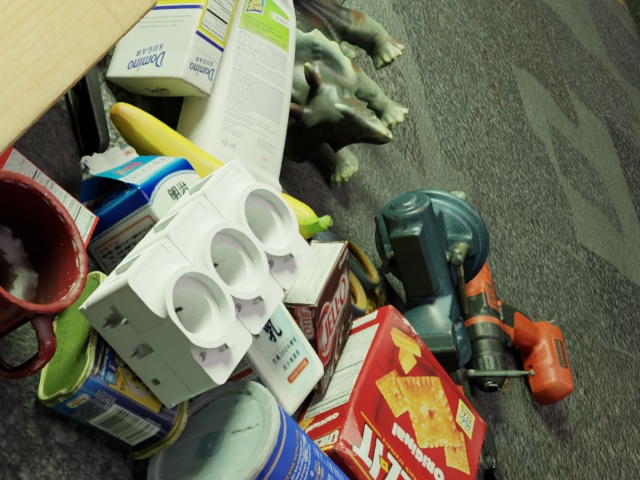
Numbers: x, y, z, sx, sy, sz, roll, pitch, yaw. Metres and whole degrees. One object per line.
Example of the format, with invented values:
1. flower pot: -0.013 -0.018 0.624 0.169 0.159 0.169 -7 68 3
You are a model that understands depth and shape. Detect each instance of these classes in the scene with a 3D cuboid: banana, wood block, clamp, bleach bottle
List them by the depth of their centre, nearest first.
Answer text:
1. wood block: -0.208 -0.129 0.713 0.090 0.090 0.205 51 41 -19
2. banana: -0.076 -0.047 0.835 0.198 0.070 0.037 27 59 10
3. clamp: -0.202 -0.169 0.855 0.164 0.036 0.209 49 34 -22
4. bleach bottle: -0.060 -0.163 0.939 0.102 0.068 0.251 24 73 -43
5. clamp: 0.164 0.234 1.081 0.120 0.039 0.171 25 49 -49

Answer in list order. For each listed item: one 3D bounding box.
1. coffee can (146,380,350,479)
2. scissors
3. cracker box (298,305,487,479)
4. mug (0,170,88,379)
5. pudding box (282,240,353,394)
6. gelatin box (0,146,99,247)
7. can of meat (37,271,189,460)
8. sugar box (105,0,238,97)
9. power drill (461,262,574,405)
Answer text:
1. coffee can: -0.035 0.177 0.723 0.140 0.103 0.102 51 29 -32
2. scissors: -0.007 0.001 1.040 0.201 0.016 0.096 40 34 -34
3. cracker box: 0.064 0.181 0.932 0.164 0.072 0.213 52 30 -15
4. mug: -0.195 0.028 0.637 0.093 0.082 0.117 -18 80 -61
5. pudding box: -0.002 0.065 0.925 0.113 0.039 0.090 -66 156 -58
6. gelatin box: -0.199 -0.012 0.724 0.089 0.030 0.073 44 32 -26
7. can of meat: -0.135 0.082 0.714 0.083 0.058 0.102 37 36 -34
8. sugar box: -0.113 -0.208 0.899 0.048 0.093 0.176 24 78 -51
9. power drill: 0.227 0.126 1.263 0.187 0.057 0.184 37 37 -37
